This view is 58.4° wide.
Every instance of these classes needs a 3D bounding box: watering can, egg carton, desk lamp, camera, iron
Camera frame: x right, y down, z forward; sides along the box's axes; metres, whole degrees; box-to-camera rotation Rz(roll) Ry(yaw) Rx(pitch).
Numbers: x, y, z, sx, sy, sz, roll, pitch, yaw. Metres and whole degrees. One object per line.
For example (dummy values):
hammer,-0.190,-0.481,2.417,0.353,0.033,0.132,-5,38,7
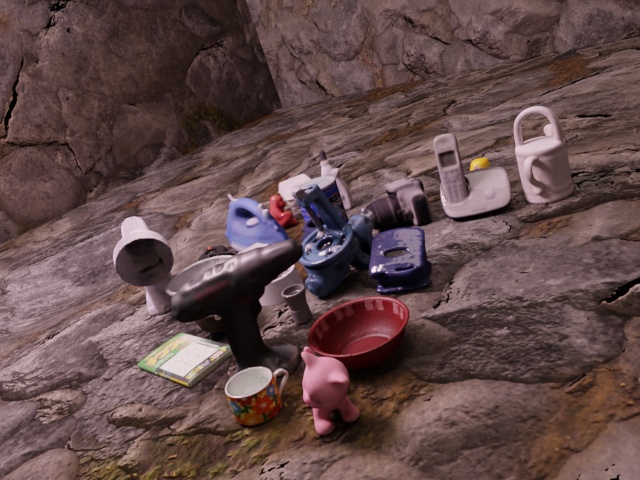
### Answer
watering can,0.459,-0.185,1.190,0.100,0.194,0.173,-11,22,21
egg carton,-0.065,-0.147,1.727,0.107,0.069,0.150,-22,21,-9
desk lamp,-0.380,0.059,1.277,0.118,0.214,0.202,-24,21,-13
camera,0.173,-0.086,1.323,0.137,0.101,0.143,-19,21,0
iron,-0.157,-0.045,1.446,0.119,0.142,0.257,-31,24,-28

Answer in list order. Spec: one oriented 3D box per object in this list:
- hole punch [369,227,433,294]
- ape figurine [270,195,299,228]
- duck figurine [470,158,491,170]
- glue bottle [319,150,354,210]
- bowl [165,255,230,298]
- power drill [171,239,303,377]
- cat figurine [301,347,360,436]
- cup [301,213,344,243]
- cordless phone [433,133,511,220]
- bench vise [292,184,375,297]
hole punch,0.147,0.036,1.050,0.108,0.091,0.101,-10,22,22
ape figurine,-0.109,-0.079,1.562,0.076,0.092,0.077,-19,21,1
duck figurine,0.380,-0.149,1.322,0.104,0.086,0.077,-22,21,-8
glue bottle,0.030,-0.158,1.523,0.078,0.173,0.037,-12,22,19
bowl,-0.243,0.103,1.246,0.167,0.075,0.167,-16,21,7
power drill,-0.107,0.116,0.903,0.229,0.209,0.075,-15,21,10
cat figurine,0.004,0.186,0.758,0.067,0.118,0.127,-22,21,-9
cup,0.011,0.004,1.243,0.091,0.095,0.118,1,29,42
cordless phone,0.321,-0.144,1.220,0.147,0.185,0.094,-13,22,15
bench vise,0.019,-0.025,1.131,0.121,0.220,0.208,-6,24,30
